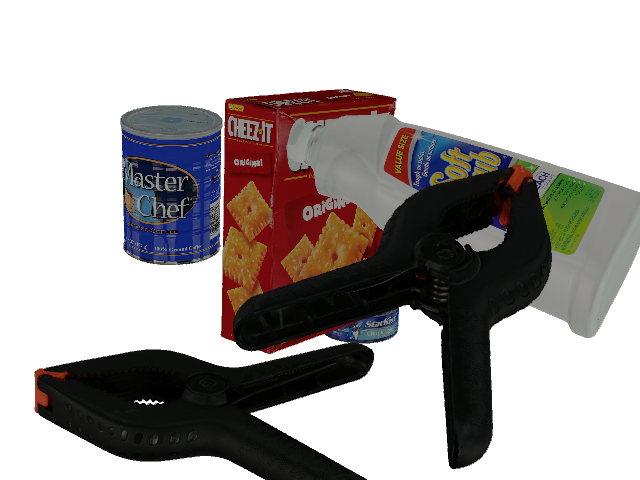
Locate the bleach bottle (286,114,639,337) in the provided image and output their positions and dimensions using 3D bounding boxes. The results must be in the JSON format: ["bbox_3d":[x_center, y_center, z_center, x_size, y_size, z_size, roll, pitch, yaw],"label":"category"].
[{"bbox_3d":[0.086,-0.026,0.729,0.251,0.102,0.068,21,-36,23],"label":"bleach bottle"}]

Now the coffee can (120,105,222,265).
[{"bbox_3d":[-0.153,-0.059,1.102,0.103,0.140,0.103,2,22,-1],"label":"coffee can"}]

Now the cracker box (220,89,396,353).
[{"bbox_3d":[-0.008,-0.022,0.960,0.072,0.214,0.163,15,19,38],"label":"cracker box"}]

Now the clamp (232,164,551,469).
[{"bbox_3d":[0.059,0.025,0.476,0.120,0.039,0.171,38,56,24],"label":"clamp"}]

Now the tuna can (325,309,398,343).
[{"bbox_3d":[0.042,0.081,1.152,0.086,0.034,0.086,1,16,0],"label":"tuna can"}]

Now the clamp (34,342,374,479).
[{"bbox_3d":[-0.061,0.095,0.635,0.210,0.036,0.164,9,23,5],"label":"clamp"}]
